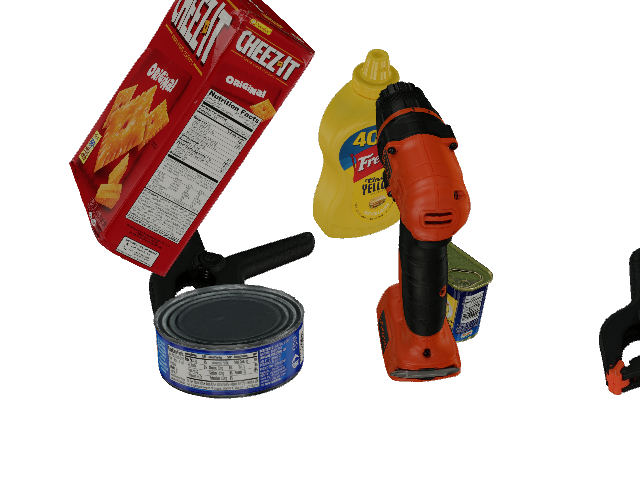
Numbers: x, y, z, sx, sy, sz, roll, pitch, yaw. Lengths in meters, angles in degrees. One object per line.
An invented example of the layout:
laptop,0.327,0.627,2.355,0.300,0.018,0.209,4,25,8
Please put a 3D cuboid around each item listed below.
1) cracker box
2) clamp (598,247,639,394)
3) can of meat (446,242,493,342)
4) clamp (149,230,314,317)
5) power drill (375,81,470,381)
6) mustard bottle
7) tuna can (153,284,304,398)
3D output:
cracker box,-0.113,-0.103,0.859,0.072,0.214,0.164,28,14,-30
clamp,0.300,0.069,0.973,0.171,0.039,0.120,-34,38,-26
can of meat,0.147,0.059,1.246,0.057,0.084,0.102,-19,41,-33
clamp,-0.119,0.025,1.074,0.165,0.036,0.209,20,38,17
power drill,0.068,-0.006,0.785,0.057,0.188,0.184,-4,32,0
mustard bottle,0.044,-0.091,0.975,0.096,0.192,0.058,-16,48,-19
tuna can,-0.051,0.057,0.613,0.086,0.034,0.086,-1,20,0
